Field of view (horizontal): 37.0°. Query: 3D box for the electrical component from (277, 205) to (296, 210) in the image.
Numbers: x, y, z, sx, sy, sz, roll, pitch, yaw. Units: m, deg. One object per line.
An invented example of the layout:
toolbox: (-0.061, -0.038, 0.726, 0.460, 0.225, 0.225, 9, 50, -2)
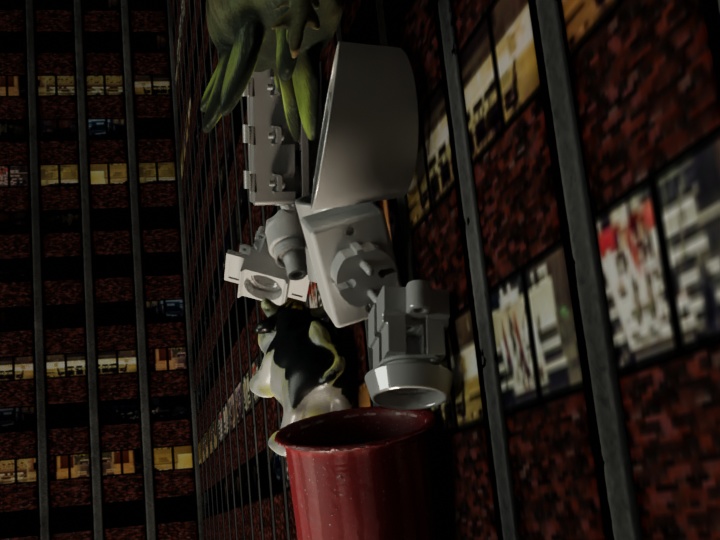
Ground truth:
electrical component: (-0.068, -0.073, 1.005, 0.035, 0.035, 0.061, -149, 55, -75)

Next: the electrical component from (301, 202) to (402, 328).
electrical component: (0.000, 0.000, 0.657, 0.076, 0.047, 0.065, -131, 25, -69)

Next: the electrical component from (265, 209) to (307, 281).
electrical component: (-0.061, -0.021, 0.963, 0.043, 0.043, 0.062, 105, 157, -54)

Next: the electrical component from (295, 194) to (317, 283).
electrical component: (-0.024, -0.022, 0.810, 0.044, 0.044, 0.065, -133, 37, -71)

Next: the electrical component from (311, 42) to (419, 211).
electrical component: (-0.002, -0.086, 0.640, 0.099, 0.064, 0.099, 177, 90, -77)

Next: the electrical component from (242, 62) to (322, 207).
electrical component: (-0.067, -0.117, 0.925, 0.079, 0.063, 0.121, -144, 52, -74)

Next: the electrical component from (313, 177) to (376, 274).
electrical component: (-0.011, -0.024, 0.741, 0.043, 0.043, 0.081, -125, 35, -67)

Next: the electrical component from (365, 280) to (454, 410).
electrical component: (0.027, 0.044, 0.587, 0.066, 0.048, 0.055, 114, 158, -63)

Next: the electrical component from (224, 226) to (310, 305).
electrical component: (-0.084, -0.004, 1.016, 0.042, 0.081, 0.063, 105, -179, -53)
